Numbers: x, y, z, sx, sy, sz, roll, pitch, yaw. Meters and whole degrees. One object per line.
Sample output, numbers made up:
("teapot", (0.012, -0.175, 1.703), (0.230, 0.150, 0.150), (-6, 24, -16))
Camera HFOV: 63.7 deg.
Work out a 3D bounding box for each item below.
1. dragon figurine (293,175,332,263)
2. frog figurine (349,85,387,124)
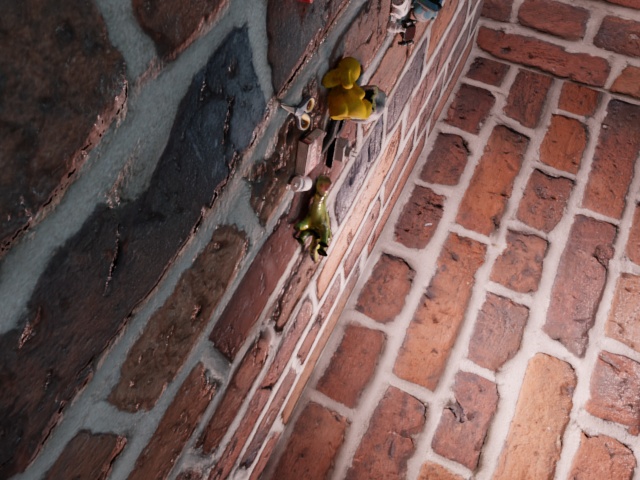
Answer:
("dragon figurine", (0.005, -0.085, 1.683), (0.404, 0.122, 0.246), (95, 13, -72))
("frog figurine", (0.147, -0.432, 1.637), (0.136, 0.122, 0.161), (-37, -178, 16))
